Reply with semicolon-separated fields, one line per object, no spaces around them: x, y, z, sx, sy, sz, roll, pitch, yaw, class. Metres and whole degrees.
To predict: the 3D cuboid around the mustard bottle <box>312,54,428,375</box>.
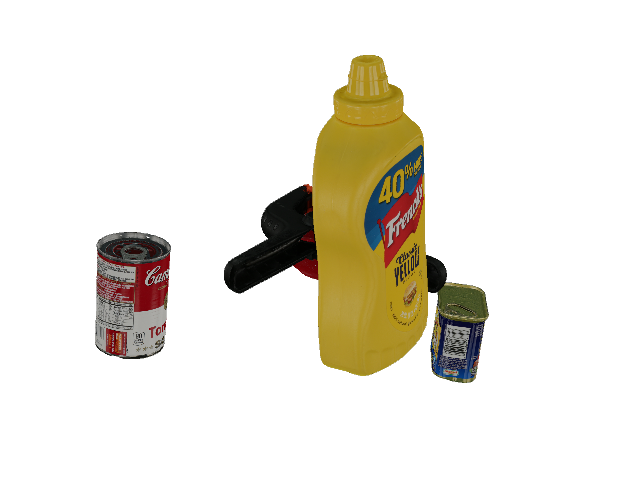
0.031;-0.019;0.655;0.058;0.192;0.096;14;32;30;mustard bottle

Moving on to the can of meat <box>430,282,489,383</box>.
0.161;0.108;1.251;0.057;0.084;0.102;7;19;2;can of meat

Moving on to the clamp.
0.012;-0.002;0.864;0.164;0.036;0.210;3;19;-1;clamp

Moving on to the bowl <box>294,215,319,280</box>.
0.023;0.004;1.109;0.162;0.055;0.162;0;16;0;bowl

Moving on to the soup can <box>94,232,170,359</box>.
-0.177;0.052;0.999;0.068;0.102;0.068;6;21;-2;soup can
